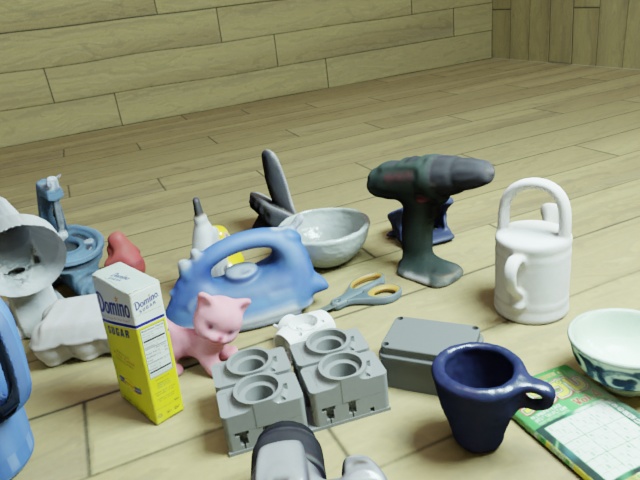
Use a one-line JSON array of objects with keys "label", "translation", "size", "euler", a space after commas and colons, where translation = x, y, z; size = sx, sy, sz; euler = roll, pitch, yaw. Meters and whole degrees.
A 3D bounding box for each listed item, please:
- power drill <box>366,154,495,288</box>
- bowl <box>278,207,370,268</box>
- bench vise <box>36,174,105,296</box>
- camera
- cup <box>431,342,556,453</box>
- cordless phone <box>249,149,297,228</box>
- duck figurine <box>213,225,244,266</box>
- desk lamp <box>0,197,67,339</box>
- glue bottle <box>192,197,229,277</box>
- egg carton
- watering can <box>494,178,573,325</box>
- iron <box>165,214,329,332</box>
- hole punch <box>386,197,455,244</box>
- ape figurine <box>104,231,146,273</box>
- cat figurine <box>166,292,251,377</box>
[{"label": "power drill", "translation": [0.172, -0.038, 0.897], "size": [0.076, 0.209, 0.228], "euler": [-26, 30, -36]}, {"label": "bowl", "translation": [0.009, 0.004, 1.017], "size": [0.167, 0.075, 0.167], "euler": [-6, 23, 3]}, {"label": "bench vise", "translation": [-0.470, -0.009, 0.996], "size": [0.206, 0.220, 0.122], "euler": [5, 26, 25]}, {"label": "camera", "translation": [-0.012, 0.216, 0.502], "size": [0.143, 0.101, 0.136], "euler": [-8, 23, -3]}, {"label": "cup", "translation": [0.172, 0.166, 0.572], "size": [0.117, 0.095, 0.092], "euler": [8, 27, 30]}, {"label": "cordless phone", "translation": [-0.093, -0.098, 1.139], "size": [0.094, 0.185, 0.147], "euler": [-18, 26, -23]}, {"label": "duck figurine", "translation": [-0.182, 0.013, 1.034], "size": [0.078, 0.086, 0.104], "euler": [-16, 25, -21]}, {"label": "desk lamp", "translation": [-0.466, 0.043, 0.883], "size": [0.118, 0.214, 0.202], "euler": [-24, 29, -34]}, {"label": "glue bottle", "translation": [-0.183, 0.013, 0.925], "size": [0.037, 0.173, 0.078], "euler": [-1, 24, 15]}, {"label": "egg carton", "translation": [-0.336, 0.127, 0.836], "size": [0.150, 0.069, 0.107], "euler": [-9, 23, -6]}, {"label": "watering can", "translation": [0.291, 0.005, 0.785], "size": [0.100, 0.194, 0.173], "euler": [1, 25, 17]}, {"label": "iron", "translation": [-0.124, 0.052, 0.859], "size": [0.259, 0.141, 0.118], "euler": [-15, 25, -17]}, {"label": "hole punch", "translation": [0.182, -0.044, 1.057], "size": [0.109, 0.091, 0.101], "euler": [-13, 24, -13]}, {"label": "ape figurine", "translation": [-0.361, 0.026, 1.046], "size": [0.075, 0.092, 0.078], "euler": [14, 31, 39]}, {"label": "cat figurine", "translation": [-0.153, 0.115, 0.751], "size": [0.127, 0.118, 0.067], "euler": [-3, 24, 9]}]
